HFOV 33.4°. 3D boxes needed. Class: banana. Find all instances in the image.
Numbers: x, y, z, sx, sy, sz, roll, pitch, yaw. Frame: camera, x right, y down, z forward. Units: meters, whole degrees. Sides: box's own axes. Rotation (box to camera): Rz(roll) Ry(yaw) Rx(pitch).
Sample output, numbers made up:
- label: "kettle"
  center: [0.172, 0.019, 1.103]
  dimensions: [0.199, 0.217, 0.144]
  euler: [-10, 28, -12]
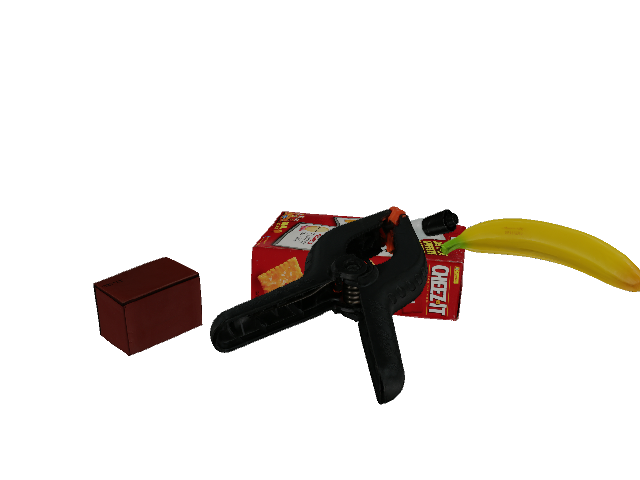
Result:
- label: "banana"
  center: [0.221, 0.011, 1.040]
  dimensions: [0.198, 0.037, 0.069]
  euler: [9, 47, 24]

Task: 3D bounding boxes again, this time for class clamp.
- label: "clamp"
  center: [0.026, 0.036, 0.664]
  dimensions: [0.120, 0.039, 0.171]
  euler: [26, 44, 22]

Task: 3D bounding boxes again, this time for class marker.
- label: "marker"
  center: [0.062, -0.004, 0.881]
  dimensions: [0.121, 0.020, 0.020]
  euler: [-16, -11, 40]

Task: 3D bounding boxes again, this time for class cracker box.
- label: "cracker box"
  center: [0.046, 0.026, 1.143]
  dimensions: [0.214, 0.072, 0.164]
  euler: [5, 15, 8]

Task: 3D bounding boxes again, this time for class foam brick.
- label: "foam brick"
  center: [-0.149, 0.055, 0.924]
  dimensions: [0.078, 0.051, 0.053]
  euler: [-22, 30, -34]
